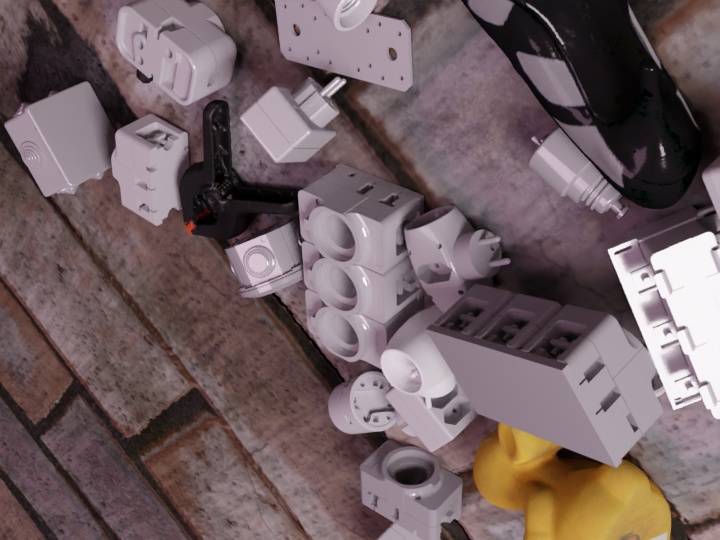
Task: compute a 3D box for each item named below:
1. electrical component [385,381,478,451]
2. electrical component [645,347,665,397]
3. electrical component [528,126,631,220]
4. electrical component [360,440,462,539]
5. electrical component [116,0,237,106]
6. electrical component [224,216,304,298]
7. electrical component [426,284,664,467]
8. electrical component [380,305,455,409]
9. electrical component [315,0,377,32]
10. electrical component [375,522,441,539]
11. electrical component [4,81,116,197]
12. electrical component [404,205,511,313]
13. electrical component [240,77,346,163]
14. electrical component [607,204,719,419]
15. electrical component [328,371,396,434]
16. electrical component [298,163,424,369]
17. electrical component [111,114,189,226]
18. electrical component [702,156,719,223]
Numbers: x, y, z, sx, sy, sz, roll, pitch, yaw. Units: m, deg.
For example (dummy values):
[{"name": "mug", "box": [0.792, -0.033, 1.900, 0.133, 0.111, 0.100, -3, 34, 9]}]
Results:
[{"name": "electrical component", "box": [0.055, 0.124, 0.953, 0.065, 0.047, 0.077, 50, 142, 4]}, {"name": "electrical component", "box": [0.193, 0.087, 0.787, 0.045, 0.045, 0.055, 42, 140, 15]}, {"name": "electrical component", "box": [0.149, -0.064, 0.722, 0.078, 0.040, 0.040, 45, 141, 12]}, {"name": "electrical component", "box": [0.048, 0.206, 1.020, 0.089, 0.050, 0.055, 24, 134, 32]}, {"name": "electrical component", "box": [-0.154, -0.192, 0.918, 0.095, 0.059, 0.053, 40, 140, 16]}, {"name": "electrical component", "box": [-0.078, -0.011, 0.963, 0.080, 0.080, 0.051, -14, 102, 49]}, {"name": "electrical component", "box": [0.130, 0.067, 0.758, 0.150, 0.062, 0.089, 14, 141, 58]}, {"name": "electrical component", "box": [0.059, 0.079, 0.891, 0.043, 0.077, 0.079, 18, 130, 36]}, {"name": "electrical component", "box": [-0.023, -0.211, 0.787, 0.065, 0.044, 0.044, 44, 141, 19]}, {"name": "electrical component", "box": [0.064, 0.294, 1.057, 0.096, 0.061, 0.061, 35, 152, 30]}, {"name": "electrical component", "box": [-0.295, -0.130, 1.080, 0.048, 0.100, 0.099, -18, 105, 37]}, {"name": "electrical component", "box": [0.082, -0.010, 0.828, 0.079, 0.043, 0.077, -12, 109, 48]}, {"name": "electrical component", "box": [-0.042, -0.126, 0.850, 0.076, 0.083, 0.047, -40, 87, 14]}, {"name": "electrical component", "box": [0.220, 0.028, 0.690, 0.079, 0.063, 0.121, -23, 104, 9]}, {"name": "electrical component", "box": [0.003, 0.125, 1.003, 0.055, 0.055, 0.047, 57, 146, -5]}, {"name": "electrical component", "box": [0.000, 0.000, 0.904, 0.089, 0.062, 0.150, 24, 133, 32]}, {"name": "electrical component", "box": [-0.203, -0.099, 1.046, 0.056, 0.050, 0.089, 30, 136, 27]}, {"name": "electrical component", "box": [0.248, -0.032, 0.628, 0.061, 0.062, 0.096, -12, 109, 49]}]
